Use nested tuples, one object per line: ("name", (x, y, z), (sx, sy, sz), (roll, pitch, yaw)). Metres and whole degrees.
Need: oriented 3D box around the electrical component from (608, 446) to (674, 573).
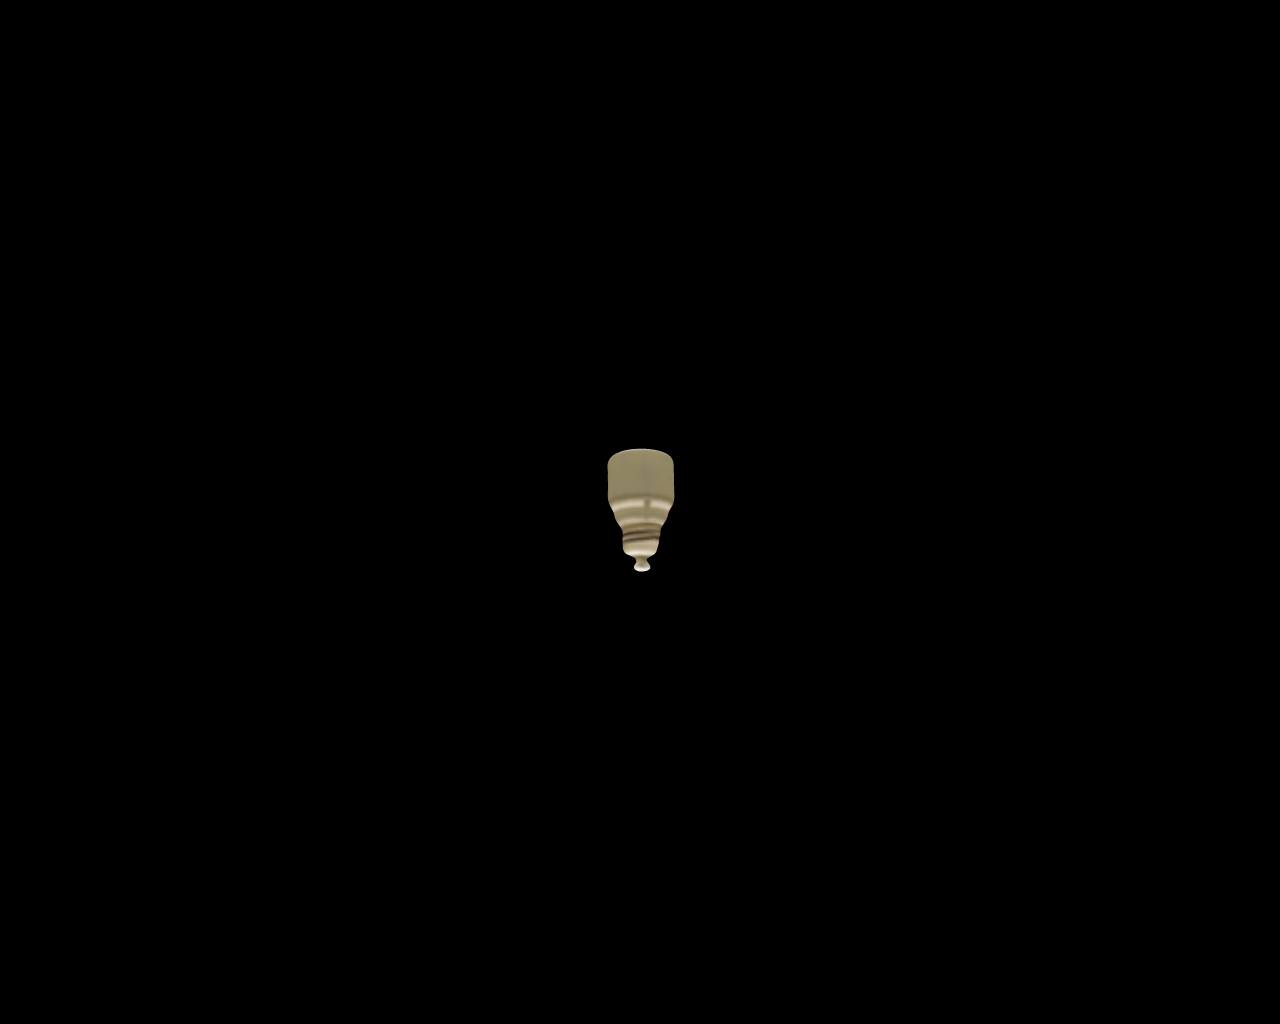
("electrical component", (0.001, -0.003, 0.650), (0.040, 0.078, 0.040), (0, -13, 0))
